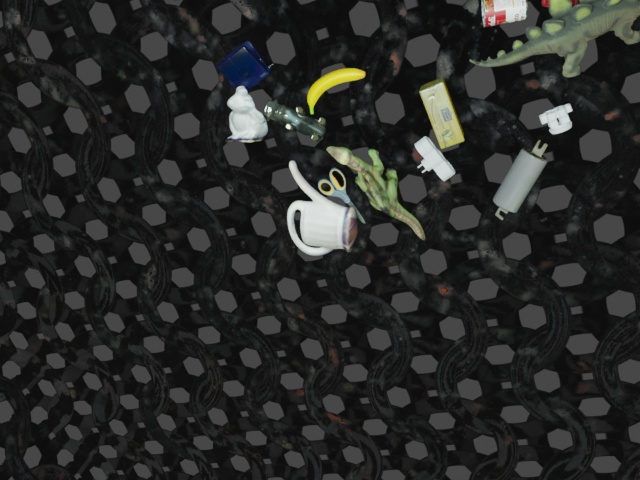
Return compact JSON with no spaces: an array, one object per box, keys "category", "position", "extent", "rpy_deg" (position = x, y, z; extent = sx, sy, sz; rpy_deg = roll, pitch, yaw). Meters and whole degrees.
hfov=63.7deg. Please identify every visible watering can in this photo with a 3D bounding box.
[{"category":"watering can","position":[0.005,-0.079,1.560],"extent":[0.224,0.106,0.339],"rpy_deg":[8,130,12]}]

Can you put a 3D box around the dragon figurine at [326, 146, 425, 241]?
[{"category":"dragon figurine","position":[0.173,-0.120,1.445],"extent":[0.121,0.246,0.409],"rpy_deg":[-41,97,21]}]

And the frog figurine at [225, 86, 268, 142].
[{"category":"frog figurine","position":[-0.215,-0.367,1.502],"extent":[0.123,0.138,0.158],"rpy_deg":[-7,105,-31]}]
